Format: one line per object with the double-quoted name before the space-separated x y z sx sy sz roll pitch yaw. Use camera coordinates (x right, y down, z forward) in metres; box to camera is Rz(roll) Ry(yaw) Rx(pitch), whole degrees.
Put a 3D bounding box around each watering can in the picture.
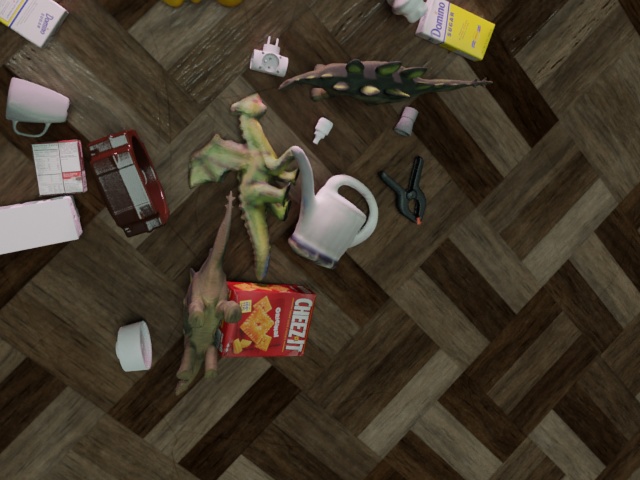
"watering can" 0.004 -0.060 1.183 0.344 0.105 0.224 30 93 -43

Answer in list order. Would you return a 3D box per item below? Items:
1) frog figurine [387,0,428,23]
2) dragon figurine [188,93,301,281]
"frog figurine" 0.187 -0.575 1.151 0.159 0.135 0.125 36 61 -1
"dragon figurine" -0.179 -0.130 1.170 0.243 0.122 0.409 18 93 -1
